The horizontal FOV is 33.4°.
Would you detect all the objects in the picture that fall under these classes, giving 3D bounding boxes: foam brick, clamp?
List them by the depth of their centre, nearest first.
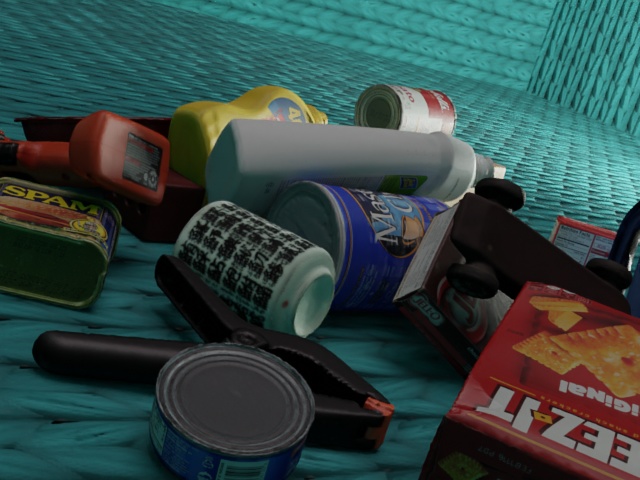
[{"bbox_3d":[-0.052,0.072,0.676,0.210,0.036,0.164,19,24,6],"label":"clamp"},{"bbox_3d":[-0.147,-0.035,0.937,0.051,0.053,0.078,3,19,-42],"label":"foam brick"}]

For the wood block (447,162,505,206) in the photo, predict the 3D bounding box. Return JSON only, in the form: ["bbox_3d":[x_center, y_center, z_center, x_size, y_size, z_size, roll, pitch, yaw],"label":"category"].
[{"bbox_3d":[0.111,-0.062,1.240,0.205,0.090,0.091,0,22,-46],"label":"wood block"}]

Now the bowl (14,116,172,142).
[{"bbox_3d":[-0.204,-0.088,1.004,0.162,0.055,0.162,0,6,0],"label":"bowl"}]

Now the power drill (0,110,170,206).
[{"bbox_3d":[-0.224,-0.067,0.811,0.188,0.057,0.184,5,-6,25],"label":"power drill"}]

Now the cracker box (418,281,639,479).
[{"bbox_3d":[0.172,0.113,0.655,0.164,0.072,0.213,21,26,16],"label":"cracker box"}]

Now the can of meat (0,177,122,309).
[{"bbox_3d":[-0.194,0.002,0.746,0.102,0.057,0.084,13,18,-11],"label":"can of meat"}]

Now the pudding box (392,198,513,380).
[{"bbox_3d":[0.111,0.037,0.825,0.090,0.039,0.113,47,42,-17],"label":"pudding box"}]

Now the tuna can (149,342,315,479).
[{"bbox_3d":[-0.048,0.095,0.572,0.086,0.034,0.086,11,33,-7],"label":"tuna can"}]

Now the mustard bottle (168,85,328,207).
[{"bbox_3d":[-0.059,-0.097,1.021,0.058,0.096,0.191,13,24,37],"label":"mustard bottle"}]

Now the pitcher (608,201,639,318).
[{"bbox_3d":[0.329,0.014,0.913,0.149,0.243,0.145,13,16,11],"label":"pitcher"}]

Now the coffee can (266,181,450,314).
[{"bbox_3d":[0.037,0.009,0.878,0.140,0.103,0.103,5,19,-38],"label":"coffee can"}]

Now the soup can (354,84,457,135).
[{"bbox_3d":[0.094,-0.135,1.177,0.069,0.068,0.102,29,21,38],"label":"soup can"}]

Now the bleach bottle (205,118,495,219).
[{"bbox_3d":[0.033,-0.058,0.933,0.250,0.103,0.068,0,65,-22],"label":"bleach bottle"}]

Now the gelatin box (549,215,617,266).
[{"bbox_3d":[0.263,0.027,1.086,0.073,0.089,0.030,17,15,2],"label":"gelatin box"}]
